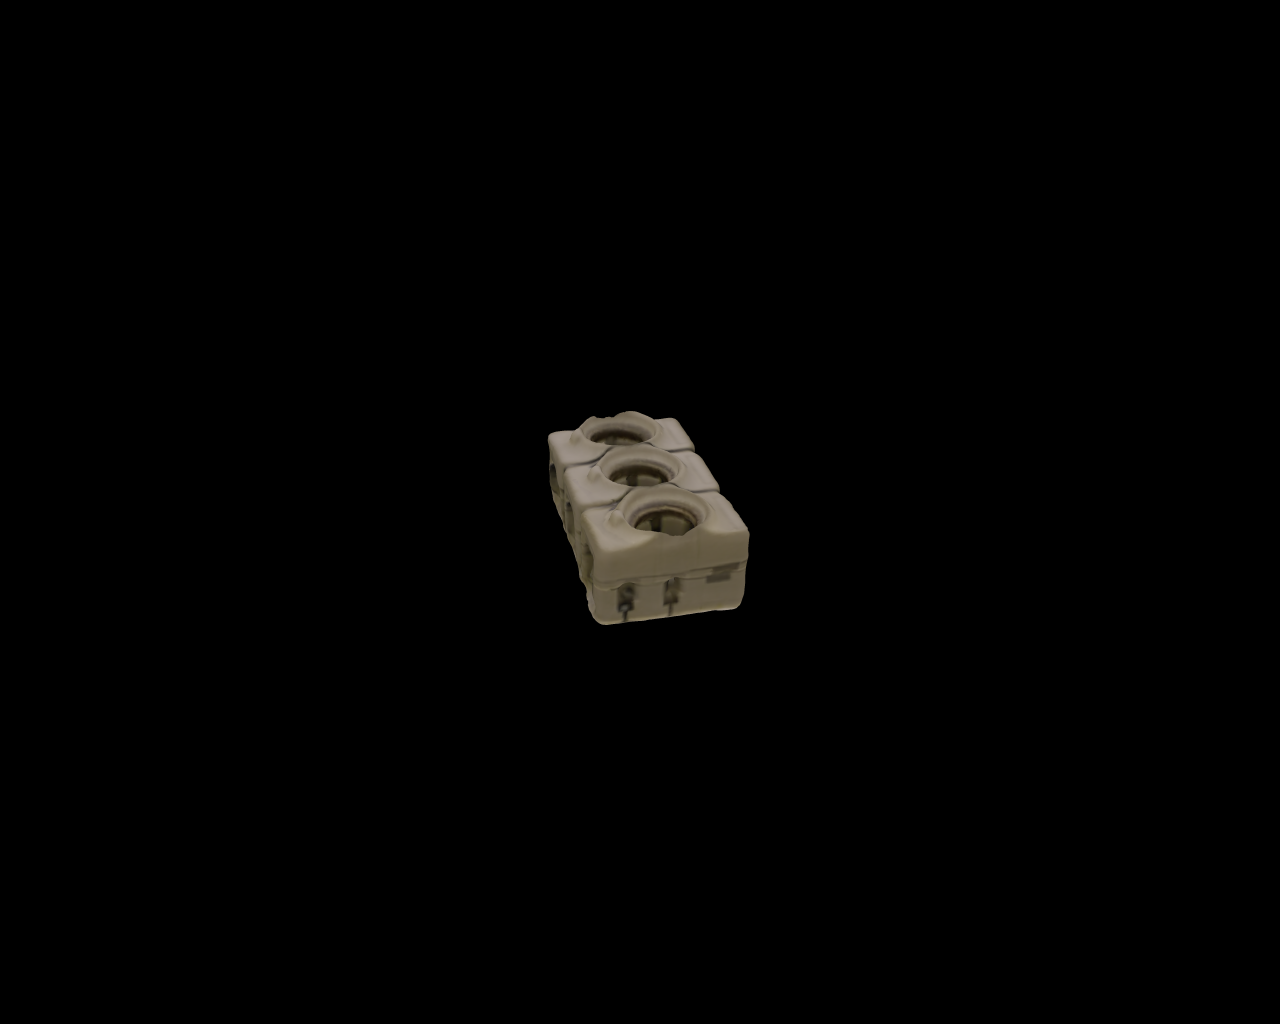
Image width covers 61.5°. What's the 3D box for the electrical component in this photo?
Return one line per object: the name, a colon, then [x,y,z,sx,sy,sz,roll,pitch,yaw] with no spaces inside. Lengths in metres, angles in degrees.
electrical component: [0.001,-0.003,0.650,0.089,0.061,0.150,-8,31,-13]
